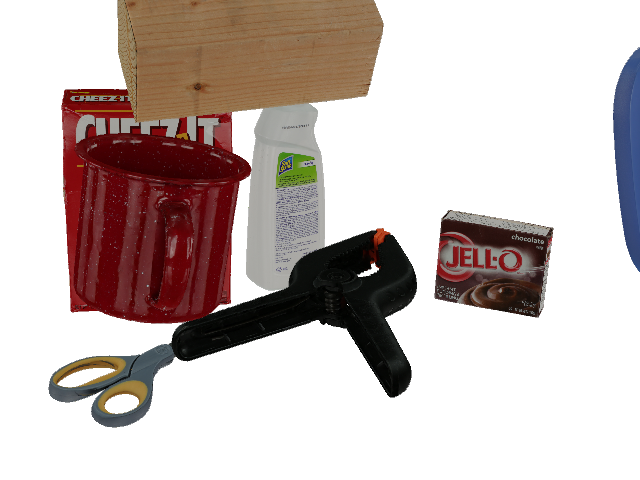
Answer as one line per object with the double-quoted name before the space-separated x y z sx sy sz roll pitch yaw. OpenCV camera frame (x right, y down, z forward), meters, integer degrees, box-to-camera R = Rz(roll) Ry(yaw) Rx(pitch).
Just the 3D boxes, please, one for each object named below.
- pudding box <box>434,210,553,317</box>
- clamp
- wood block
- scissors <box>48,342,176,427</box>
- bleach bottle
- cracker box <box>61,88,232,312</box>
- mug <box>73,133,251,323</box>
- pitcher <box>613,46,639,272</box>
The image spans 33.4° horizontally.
"pudding box" 0.177 0.023 1.096 0.114 0.090 0.039 9 23 17
"clamp" 0.001 0.042 0.757 0.165 0.036 0.209 5 25 15
"wood block" -0.062 -0.171 0.908 0.205 0.090 0.091 -8 -34 -15
"scissors" -0.137 0.114 0.942 0.201 0.016 0.096 -13 36 -33
"bleach bottle" -0.034 -0.069 1.264 0.102 0.251 0.068 -13 30 -34
"cracker box" -0.170 -0.039 1.061 0.164 0.214 0.072 -1 21 -10
"mug" -0.085 -0.003 0.563 0.093 0.081 0.117 3 19 -21
"pitcher" 0.246 -0.022 0.608 0.149 0.243 0.145 -2 22 16
